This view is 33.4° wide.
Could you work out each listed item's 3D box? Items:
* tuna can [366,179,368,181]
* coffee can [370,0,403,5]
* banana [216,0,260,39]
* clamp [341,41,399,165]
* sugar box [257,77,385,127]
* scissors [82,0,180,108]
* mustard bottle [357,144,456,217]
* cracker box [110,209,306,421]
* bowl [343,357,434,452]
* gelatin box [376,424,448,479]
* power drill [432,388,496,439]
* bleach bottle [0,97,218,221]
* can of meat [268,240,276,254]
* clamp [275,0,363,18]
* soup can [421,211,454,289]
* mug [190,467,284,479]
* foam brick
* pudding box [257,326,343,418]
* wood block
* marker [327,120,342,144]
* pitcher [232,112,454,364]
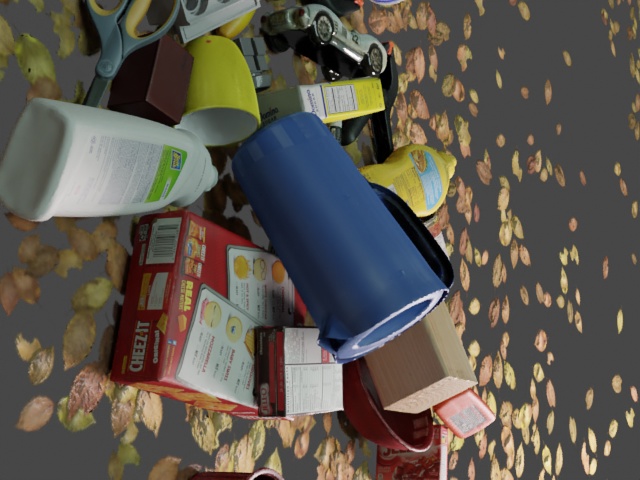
[{"bbox_3d":[0.023,-0.044,1.254,0.033,0.086,0.086,-53,128,-47],"label":"tuna can"},{"bbox_3d":[0.062,-0.360,1.290,0.140,0.103,0.103,24,65,-60],"label":"coffee can"},{"bbox_3d":[-0.089,-0.311,1.178,0.069,0.037,0.198,1,81,-31],"label":"banana"},{"bbox_3d":[0.065,-0.179,1.383,0.120,0.039,0.171,15,75,-60],"label":"clamp"},{"bbox_3d":[-0.009,-0.153,1.217,0.175,0.094,0.048,-22,102,-55],"label":"sugar box"},{"bbox_3d":[-0.208,-0.173,0.980,0.096,0.016,0.201,36,74,0],"label":"scissors"},{"bbox_3d":[0.115,-0.072,1.383,0.191,0.058,0.096,-29,104,-40],"label":"mustard bottle"},{"bbox_3d":[-0.102,0.082,1.059,0.213,0.072,0.164,29,62,-52],"label":"cracker box"},{"bbox_3d":[0.070,0.190,1.286,0.162,0.055,0.162,44,28,-31],"label":"bowl"},{"bbox_3d":[0.114,0.268,1.335,0.030,0.089,0.073,31,59,-58],"label":"gelatin box"},{"bbox_3d":[0.146,0.147,1.358,0.184,0.057,0.188,46,16,-44],"label":"power drill"},{"bbox_3d":[-0.176,-0.062,0.972,0.250,0.068,0.102,6,110,-62],"label":"bleach bottle"},{"bbox_3d":[-0.008,0.002,1.201,0.057,0.084,0.102,44,50,-44],"label":"can of meat"},{"bbox_3d":[-0.011,-0.337,1.294,0.209,0.036,0.164,16,66,-58],"label":"clamp"},{"bbox_3d":[0.136,0.018,1.429,0.068,0.069,0.102,-39,118,-52],"label":"soup can"},{"bbox_3d":[-0.090,0.276,1.034,0.093,0.082,0.117,63,39,-28],"label":"mug"},{"bbox_3d":[-0.162,-0.152,1.025,0.053,0.051,0.078,36,56,-49],"label":"foam brick"},{"bbox_3d":[-0.019,0.132,1.080,0.113,0.039,0.090,8,80,-55],"label":"pudding box"},{"bbox_3d":[0.096,0.092,1.267,0.090,0.091,0.206,20,44,-56],"label":"wood block"},{"bbox_3d":[0.016,-0.094,1.312,0.020,0.020,0.121,17,71,-54],"label":"marker"},{"bbox_3d":[0.021,-0.009,1.086,0.243,0.145,0.149,58,9,15],"label":"pitcher"}]
